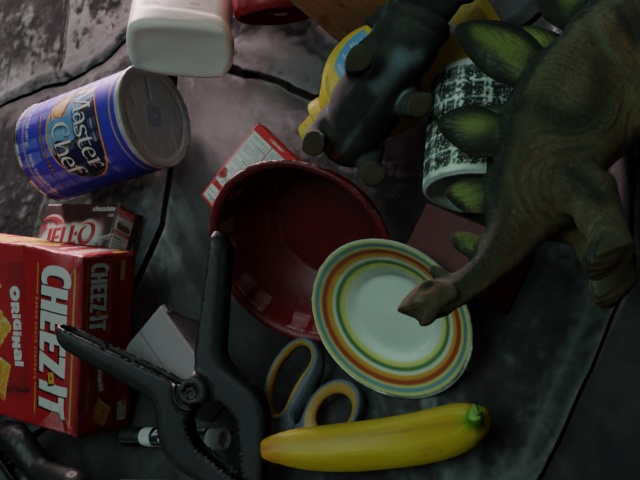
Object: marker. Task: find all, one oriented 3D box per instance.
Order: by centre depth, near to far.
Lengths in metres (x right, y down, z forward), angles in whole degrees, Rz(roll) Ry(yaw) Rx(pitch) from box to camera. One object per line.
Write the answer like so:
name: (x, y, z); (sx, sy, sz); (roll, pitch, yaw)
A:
marker: (-0.129, 0.171, 0.924); (0.121, 0.020, 0.020); (-6, 68, 34)

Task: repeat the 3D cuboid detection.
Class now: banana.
banana: (0.049, 0.142, 0.777); (0.198, 0.069, 0.037); (-19, 50, 35)

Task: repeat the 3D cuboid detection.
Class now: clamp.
clamp: (-0.092, 0.109, 0.842); (0.165, 0.036, 0.210); (-37, 83, 10)
clamp: (-0.243, 0.205, 0.931); (0.172, 0.039, 0.120); (37, 133, 29)

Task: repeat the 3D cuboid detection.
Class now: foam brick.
foam brick: (0.109, 0.012, 0.796); (0.078, 0.052, 0.051); (26, 87, 39)

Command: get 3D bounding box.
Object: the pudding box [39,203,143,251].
pudding box: (-0.234, 0.011, 1.053); (0.114, 0.039, 0.090); (1, 72, 36)

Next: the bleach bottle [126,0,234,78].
bleach bottle: (-0.125, -0.267, 1.053); (0.102, 0.068, 0.250); (4, 50, -1)

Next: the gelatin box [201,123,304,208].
gelatin box: (-0.056, -0.048, 0.956); (0.089, 0.030, 0.073); (-51, 52, 8)

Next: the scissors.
scissors: (-0.027, 0.179, 0.849); (0.096, 0.016, 0.202); (19, 91, 29)

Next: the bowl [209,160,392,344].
bowl: (-0.006, 0.001, 0.851); (0.162, 0.162, 0.055); (-12, 20, 32)

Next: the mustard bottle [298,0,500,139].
mustard bottle: (0.060, -0.140, 0.890); (0.192, 0.058, 0.096); (-34, 71, 20)

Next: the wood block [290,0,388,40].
wood block: (0.000, -0.258, 0.887); (0.090, 0.205, 0.091); (-1, 71, 35)

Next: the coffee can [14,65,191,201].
coffee can: (-0.212, -0.103, 1.044); (0.141, 0.102, 0.103); (-14, 64, 31)

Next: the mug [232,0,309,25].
mug: (-0.045, -0.245, 0.993); (0.117, 0.093, 0.081); (174, 90, -76)

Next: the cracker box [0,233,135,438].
cracker box: (-0.271, 0.082, 0.999); (0.214, 0.071, 0.164); (7, 97, 38)
